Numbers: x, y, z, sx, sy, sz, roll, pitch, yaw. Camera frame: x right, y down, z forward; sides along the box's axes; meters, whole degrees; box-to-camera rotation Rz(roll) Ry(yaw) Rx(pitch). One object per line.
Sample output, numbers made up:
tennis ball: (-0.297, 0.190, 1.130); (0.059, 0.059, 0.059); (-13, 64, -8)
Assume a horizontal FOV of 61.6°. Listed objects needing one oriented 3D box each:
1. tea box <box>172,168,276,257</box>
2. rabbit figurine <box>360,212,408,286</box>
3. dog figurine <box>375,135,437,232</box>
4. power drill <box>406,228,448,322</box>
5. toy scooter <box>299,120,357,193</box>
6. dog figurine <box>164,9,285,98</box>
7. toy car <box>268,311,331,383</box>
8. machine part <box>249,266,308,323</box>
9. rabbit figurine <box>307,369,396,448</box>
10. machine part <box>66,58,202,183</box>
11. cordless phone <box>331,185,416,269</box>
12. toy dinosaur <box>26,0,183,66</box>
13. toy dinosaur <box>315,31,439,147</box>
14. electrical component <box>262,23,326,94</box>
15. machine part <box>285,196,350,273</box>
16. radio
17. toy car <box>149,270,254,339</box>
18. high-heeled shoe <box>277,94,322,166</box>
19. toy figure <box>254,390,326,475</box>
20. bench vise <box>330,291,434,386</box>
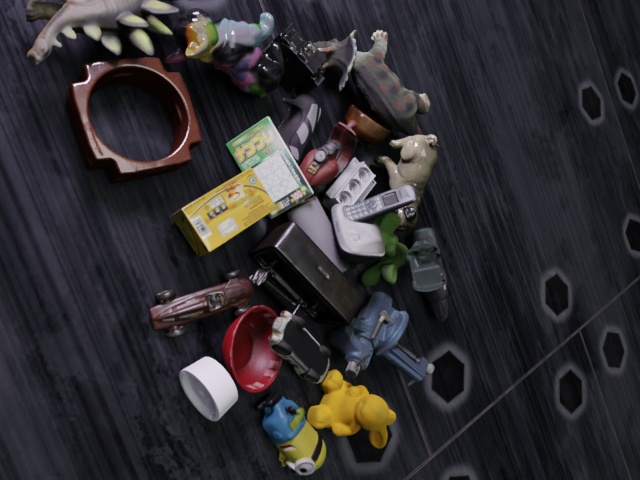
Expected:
tea box: (-0.180, -0.054, 1.021); (0.169, 0.068, 0.098); (-35, 99, -32)
rabbit figurine: (0.149, 0.026, 1.216); (0.170, 0.121, 0.159); (34, 58, -41)
dog figurine: (0.218, -0.129, 1.241); (0.121, 0.172, 0.190); (4, 63, -22)
power drill: (0.259, 0.081, 1.247); (0.207, 0.086, 0.232); (9, 69, -69)
toy scooter: (0.026, -0.185, 1.141); (0.075, 0.135, 0.184); (38, 44, 9)
dog figurine: (-0.185, -0.351, 1.036); (0.219, 0.109, 0.191); (-35, 122, -39)
toy car: (-0.039, 0.216, 1.066); (0.201, 0.056, 0.073); (54, 51, -39)
machine part: (-0.081, 0.111, 1.074); (0.039, 0.084, 0.138); (-45, 111, -6)
rabbit figurine: (0.079, 0.352, 1.083); (0.162, 0.173, 0.122); (41, 59, -16)
machine part: (-0.331, -0.212, 0.960); (0.201, 0.087, 0.201); (-19, 94, -33)
cordless phone: (0.120, -0.032, 1.100); (0.088, 0.184, 0.147); (54, 18, -46)
toy dinosaur: (-0.350, -0.432, 0.951); (0.198, 0.105, 0.471); (31, 51, -13)
toy dinosaur: (0.146, -0.336, 1.237); (0.404, 0.131, 0.192); (45, 44, -12)
electrical component: (-0.053, -0.378, 1.149); (0.134, 0.115, 0.058); (44, 64, -18)
machine part: (-0.002, -0.003, 1.142); (0.079, 0.079, 0.243); (-34, 100, -32)
radio: (-0.028, 0.073, 1.082); (0.229, 0.131, 0.073); (49, 61, -17)
toy car: (-0.214, 0.118, 1.003); (0.202, 0.053, 0.089); (-15, 94, -35)
high-heeled shoe: (-0.054, -0.196, 1.162); (0.145, 0.086, 0.248); (5, 95, -61)
toy figure: (-0.052, 0.374, 1.049); (0.089, 0.082, 0.180); (-34, 98, -30)
bench vise: (0.147, 0.232, 1.158); (0.240, 0.129, 0.224); (38, 35, -9)
